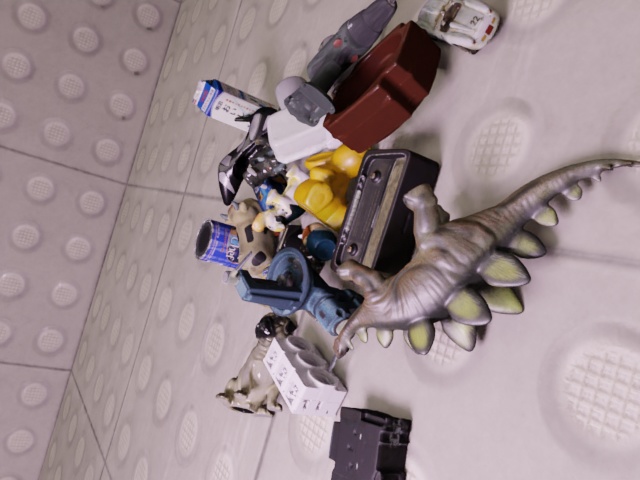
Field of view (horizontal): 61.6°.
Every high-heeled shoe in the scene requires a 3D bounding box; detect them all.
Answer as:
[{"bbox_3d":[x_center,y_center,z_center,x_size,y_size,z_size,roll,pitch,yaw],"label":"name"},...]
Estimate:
[{"bbox_3d":[-0.161,-0.198,1.299,0.145,0.086,0.248,10,95,25],"label":"high-heeled shoe"}]

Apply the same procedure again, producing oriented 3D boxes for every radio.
[{"bbox_3d":[0.102,-0.035,0.897,0.131,0.073,0.229,22,94,58],"label":"radio"}]

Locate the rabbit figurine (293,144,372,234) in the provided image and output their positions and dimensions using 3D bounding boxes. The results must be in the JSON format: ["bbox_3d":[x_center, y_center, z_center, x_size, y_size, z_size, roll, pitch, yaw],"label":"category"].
[{"bbox_3d":[0.035,-0.116,1.033,0.173,0.122,0.162,-54,24,4],"label":"rabbit figurine"}]

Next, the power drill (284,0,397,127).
[{"bbox_3d":[0.028,-0.313,0.957,0.232,0.086,0.207,-20,42,57],"label":"power drill"}]

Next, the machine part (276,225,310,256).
[{"bbox_3d":[-0.051,0.006,1.152,0.139,0.039,0.084,13,78,60],"label":"machine part"}]

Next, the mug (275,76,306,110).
[{"bbox_3d":[-0.064,-0.317,1.285,0.109,0.080,0.107,-40,54,33],"label":"mug"}]

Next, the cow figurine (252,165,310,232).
[{"bbox_3d":[-0.067,-0.071,1.141,0.167,0.098,0.068,-53,5,-2],"label":"cow figurine"}]

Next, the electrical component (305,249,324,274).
[{"bbox_3d":[-0.032,0.062,1.069,0.045,0.078,0.102,38,116,30],"label":"electrical component"}]

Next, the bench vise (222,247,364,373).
[{"bbox_3d":[-0.048,0.092,0.901,0.128,0.240,0.224,-54,44,25],"label":"bench vise"}]

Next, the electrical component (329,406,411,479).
[{"bbox_3d":[0.067,0.312,0.803,0.134,0.058,0.115,-12,63,54],"label":"electrical component"}]

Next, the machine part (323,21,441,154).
[{"bbox_3d":[0.107,-0.261,0.933,0.201,0.087,0.201,-31,29,46],"label":"machine part"}]

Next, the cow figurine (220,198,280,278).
[{"bbox_3d":[-0.159,-0.011,1.241,0.085,0.127,0.195,-37,49,39],"label":"cow figurine"}]

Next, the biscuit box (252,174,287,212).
[{"bbox_3d":[-0.113,-0.115,1.279,0.059,0.063,0.203,-57,36,23],"label":"biscuit box"}]

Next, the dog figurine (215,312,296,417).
[{"bbox_3d":[-0.124,0.253,1.107,0.172,0.121,0.190,-27,39,45],"label":"dog figurine"}]

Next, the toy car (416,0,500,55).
[{"bbox_3d":[0.220,-0.363,0.889,0.073,0.056,0.202,-62,34,18],"label":"toy car"}]

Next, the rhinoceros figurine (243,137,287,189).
[{"bbox_3d":[-0.095,-0.192,1.229,0.190,0.073,0.112,-38,54,-5],"label":"rhinoceros figurine"}]

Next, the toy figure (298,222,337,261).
[{"bbox_3d":[-0.001,-0.001,1.015,0.058,0.064,0.154,-50,17,5],"label":"toy figure"}]

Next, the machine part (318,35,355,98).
[{"bbox_3d":[0.047,-0.357,1.135,0.079,0.079,0.243,-47,40,35],"label":"machine part"}]

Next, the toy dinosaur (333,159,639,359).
[{"bbox_3d":[0.176,0.029,0.705,0.471,0.105,0.199,-47,57,24],"label":"toy dinosaur"}]
